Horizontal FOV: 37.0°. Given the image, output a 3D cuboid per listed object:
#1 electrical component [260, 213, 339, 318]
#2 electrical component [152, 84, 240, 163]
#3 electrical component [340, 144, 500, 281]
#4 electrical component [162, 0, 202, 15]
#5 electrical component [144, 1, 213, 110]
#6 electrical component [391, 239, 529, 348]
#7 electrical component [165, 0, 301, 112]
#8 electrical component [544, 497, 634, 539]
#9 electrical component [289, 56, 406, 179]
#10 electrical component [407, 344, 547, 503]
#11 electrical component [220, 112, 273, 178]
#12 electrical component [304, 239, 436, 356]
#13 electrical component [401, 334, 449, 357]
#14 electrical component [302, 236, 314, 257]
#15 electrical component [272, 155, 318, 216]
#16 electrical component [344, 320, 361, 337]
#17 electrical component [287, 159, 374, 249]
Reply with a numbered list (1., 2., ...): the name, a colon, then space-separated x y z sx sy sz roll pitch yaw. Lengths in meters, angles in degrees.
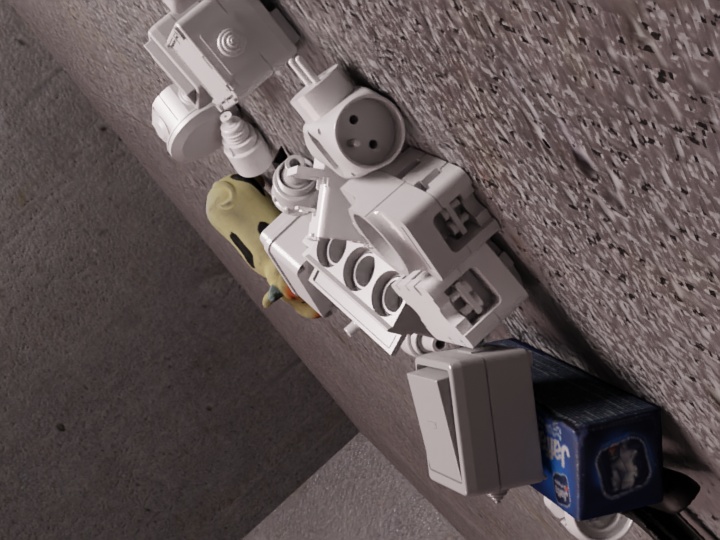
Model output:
1. electrical component: -0.039 -0.016 1.026 0.057 0.078 0.113 41 169 28
2. electrical component: -0.162 -0.148 1.058 0.051 0.080 0.080 52 173 18
3. electrical component: 0.032 -0.035 0.653 0.050 0.056 0.089 53 170 -30
4. electrical component: -0.101 -0.193 0.597 0.096 0.062 0.061 49 172 -2
5. electrical component: -0.131 -0.169 0.858 0.061 0.061 0.096 49 172 -4
6. electrical component: 0.065 0.010 0.685 0.050 0.056 0.089 50 172 -7
7. electrical component: -0.081 -0.148 0.699 0.061 0.061 0.096 50 171 -12
8. electrical component: 0.187 0.188 0.865 0.078 0.058 0.057 49 175 -4
9. electrical component: -0.016 -0.097 0.653 0.079 0.043 0.077 50 172 -15
10. electrical component: 0.070 0.097 0.658 0.062 0.061 0.096 179 84 -72
11. electrical component: -0.115 -0.125 1.052 0.040 0.040 0.078 42 169 38
12. electrical component: 0.019 0.005 0.848 0.063 0.078 0.121 17 -164 -42
13. electrical component: 0.061 0.061 0.980 0.043 0.043 0.062 51 170 -18
14. electrical component: 0.000 0.000 0.954 0.062 0.061 0.096 38 166 52
15. electrical component: -0.056 -0.079 0.946 0.048 0.048 0.062 46 165 16
16. electrical component: 0.010 0.045 1.104 0.035 0.061 0.035 47 171 9
17. electrical component: -0.008 -0.048 0.726 0.081 0.063 0.042 7 -179 -12
